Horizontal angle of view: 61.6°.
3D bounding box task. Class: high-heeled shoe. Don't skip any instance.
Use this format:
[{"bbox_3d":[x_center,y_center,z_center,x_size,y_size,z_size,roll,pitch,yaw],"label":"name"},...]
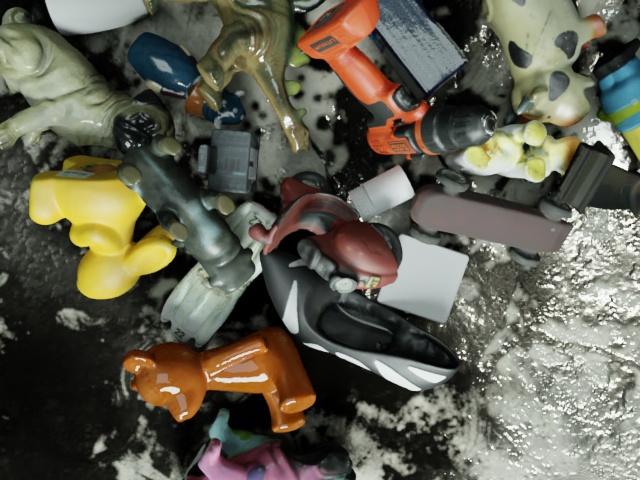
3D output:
[{"bbox_3d":[0.043,0.088,0.620,0.248,0.145,0.086,44,57,-18],"label":"high-heeled shoe"}]

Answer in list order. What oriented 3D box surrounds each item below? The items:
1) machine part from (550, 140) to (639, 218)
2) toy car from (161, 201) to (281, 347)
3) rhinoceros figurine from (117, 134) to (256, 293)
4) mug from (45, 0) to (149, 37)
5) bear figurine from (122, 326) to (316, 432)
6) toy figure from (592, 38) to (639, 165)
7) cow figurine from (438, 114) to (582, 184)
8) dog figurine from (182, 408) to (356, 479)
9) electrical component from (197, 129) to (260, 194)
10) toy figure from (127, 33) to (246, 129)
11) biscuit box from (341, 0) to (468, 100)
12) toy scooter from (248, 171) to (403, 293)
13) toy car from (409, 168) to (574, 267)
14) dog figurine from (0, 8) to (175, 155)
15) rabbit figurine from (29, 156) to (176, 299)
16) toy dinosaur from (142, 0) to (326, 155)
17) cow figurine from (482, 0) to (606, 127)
[{"bbox_3d":[0.330,-0.066,0.622,0.139,0.039,0.084,11,106,-30],"label":"machine part"},{"bbox_3d":[-0.122,0.044,0.672,0.073,0.056,0.201,37,95,-2],"label":"toy car"},{"bbox_3d":[-0.143,-0.023,0.583,0.073,0.112,0.190,-44,101,-24],"label":"rhinoceros figurine"},{"bbox_3d":[-0.261,-0.292,0.628,0.107,0.109,0.080,-10,87,-9],"label":"mug"},{"bbox_3d":[-0.120,0.169,0.628,0.196,0.120,0.132,-10,57,-22],"label":"bear figurine"},{"bbox_3d":[0.387,-0.141,0.627,0.089,0.082,0.180,-42,94,2],"label":"toy figure"},{"bbox_3d":[0.223,-0.102,0.639,0.167,0.098,0.068,7,90,-18],"label":"cow figurine"},{"bbox_3d":[-0.060,0.321,0.670,0.219,0.108,0.191,27,94,-3],"label":"dog figurine"},{"bbox_3d":[-0.104,-0.093,0.629,0.048,0.119,0.074,5,93,2],"label":"electrical component"},{"bbox_3d":[-0.157,-0.190,0.654,0.154,0.058,0.064,36,104,-6],"label":"toy figure"},{"bbox_3d":[0.085,-0.264,0.637,0.063,0.059,0.202,-38,93,5],"label":"biscuit box"},{"bbox_3d":[-0.001,-0.002,0.610,0.184,0.135,0.075,43,134,20],"label":"toy scooter"},{"bbox_3d":[0.202,-0.026,0.637,0.202,0.053,0.089,10,120,-13],"label":"toy car"},{"bbox_3d":[-0.272,-0.183,0.636,0.191,0.121,0.172,-3,115,-4],"label":"dog figurine"},{"bbox_3d":[-0.252,-0.008,0.660,0.162,0.122,0.173,5,109,-8],"label":"rabbit figurine"},{"bbox_3d":[-0.110,-0.317,0.604,0.198,0.105,0.471,-30,97,-18],"label":"toy dinosaur"},{"bbox_3d":[0.252,-0.221,0.623,0.127,0.085,0.195,-29,90,5],"label":"cow figurine"}]
